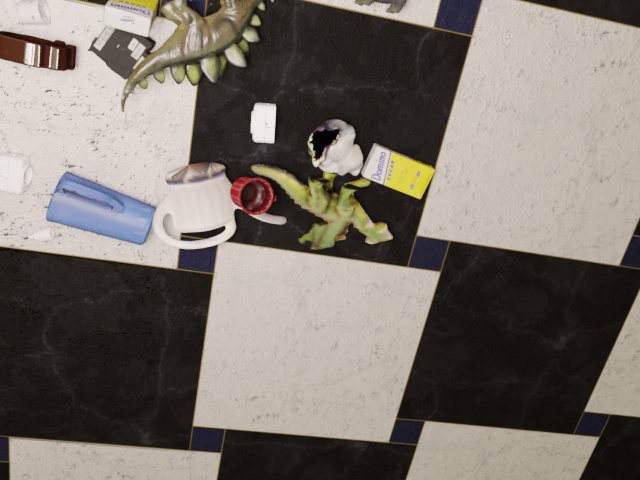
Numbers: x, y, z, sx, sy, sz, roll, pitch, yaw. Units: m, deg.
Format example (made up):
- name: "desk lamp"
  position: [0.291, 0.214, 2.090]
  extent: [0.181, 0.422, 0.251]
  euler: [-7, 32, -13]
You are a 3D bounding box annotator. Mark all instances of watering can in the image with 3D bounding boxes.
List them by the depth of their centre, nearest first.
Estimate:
- name: "watering can"
  position: [-0.266, -0.098, 1.351]
  extent: [0.349, 0.105, 0.221]
  euler: [-13, 110, -17]

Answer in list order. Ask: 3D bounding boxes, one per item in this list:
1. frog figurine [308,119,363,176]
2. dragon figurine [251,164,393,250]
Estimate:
- name: "frog figurine"
  position: [0.051, -0.236, 1.339]
  extent: [0.159, 0.124, 0.136]
  euler: [11, 106, -49]
- name: "dragon figurine"
  position: [0.004, -0.070, 1.389]
  extent: [0.410, 0.125, 0.238]
  euler: [10, 119, -6]
